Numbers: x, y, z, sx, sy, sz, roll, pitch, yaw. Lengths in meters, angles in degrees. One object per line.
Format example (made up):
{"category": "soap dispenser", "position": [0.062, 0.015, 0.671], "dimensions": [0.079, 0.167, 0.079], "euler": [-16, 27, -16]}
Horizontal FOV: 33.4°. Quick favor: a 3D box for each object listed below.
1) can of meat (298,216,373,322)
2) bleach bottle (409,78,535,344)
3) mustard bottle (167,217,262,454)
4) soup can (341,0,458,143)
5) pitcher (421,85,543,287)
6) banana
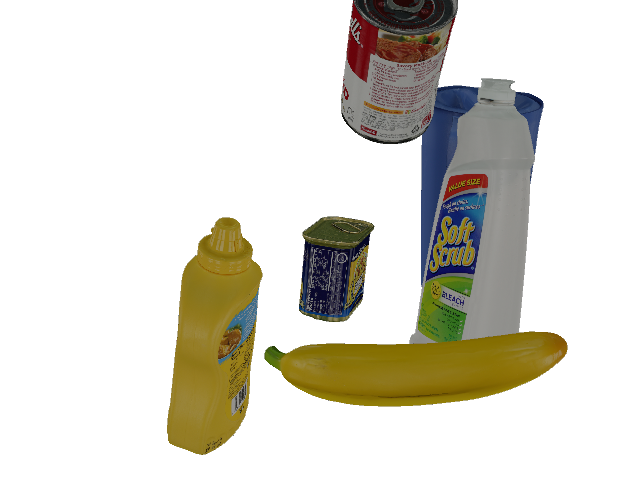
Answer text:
{"category": "can of meat", "position": [0.015, 0.028, 1.084], "dimensions": [0.057, 0.084, 0.102], "euler": [9, 15, 14]}
{"category": "bleach bottle", "position": [0.134, -0.012, 0.914], "dimensions": [0.068, 0.251, 0.103], "euler": [-3, 15, -29]}
{"category": "mustard bottle", "position": [-0.080, 0.068, 0.832], "dimensions": [0.058, 0.192, 0.096], "euler": [18, 33, 13]}
{"category": "soup can", "position": [0.051, -0.123, 0.719], "dimensions": [0.068, 0.068, 0.102], "euler": [0, -39, -5]}
{"category": "pitcher", "position": [0.171, -0.046, 1.205], "dimensions": [0.149, 0.243, 0.145], "euler": [-9, 24, -24]}
{"category": "banana", "position": [0.061, 0.077, 0.670], "dimensions": [0.198, 0.037, 0.069], "euler": [0, 25, 2]}
